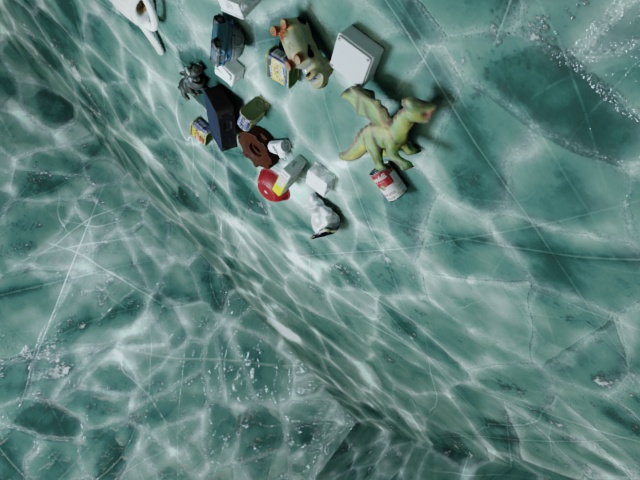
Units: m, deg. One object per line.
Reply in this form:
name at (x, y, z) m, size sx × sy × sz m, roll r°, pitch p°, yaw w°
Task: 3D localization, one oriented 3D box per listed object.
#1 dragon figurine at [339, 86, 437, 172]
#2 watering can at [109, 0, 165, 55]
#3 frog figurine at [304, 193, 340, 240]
dragon figurine at (0.139, -0.302, 1.353) m, size 0.411 × 0.124 × 0.238 m, roll 8°, pitch 135°, yaw 48°
watering can at (-0.640, -0.799, 1.788) m, size 0.225 × 0.105 × 0.343 m, roll 43°, pitch 163°, yaw 6°
frog figurine at (0.006, -0.096, 1.902) m, size 0.135 × 0.123 × 0.161 m, roll 125°, pitch 134°, yaw -71°
